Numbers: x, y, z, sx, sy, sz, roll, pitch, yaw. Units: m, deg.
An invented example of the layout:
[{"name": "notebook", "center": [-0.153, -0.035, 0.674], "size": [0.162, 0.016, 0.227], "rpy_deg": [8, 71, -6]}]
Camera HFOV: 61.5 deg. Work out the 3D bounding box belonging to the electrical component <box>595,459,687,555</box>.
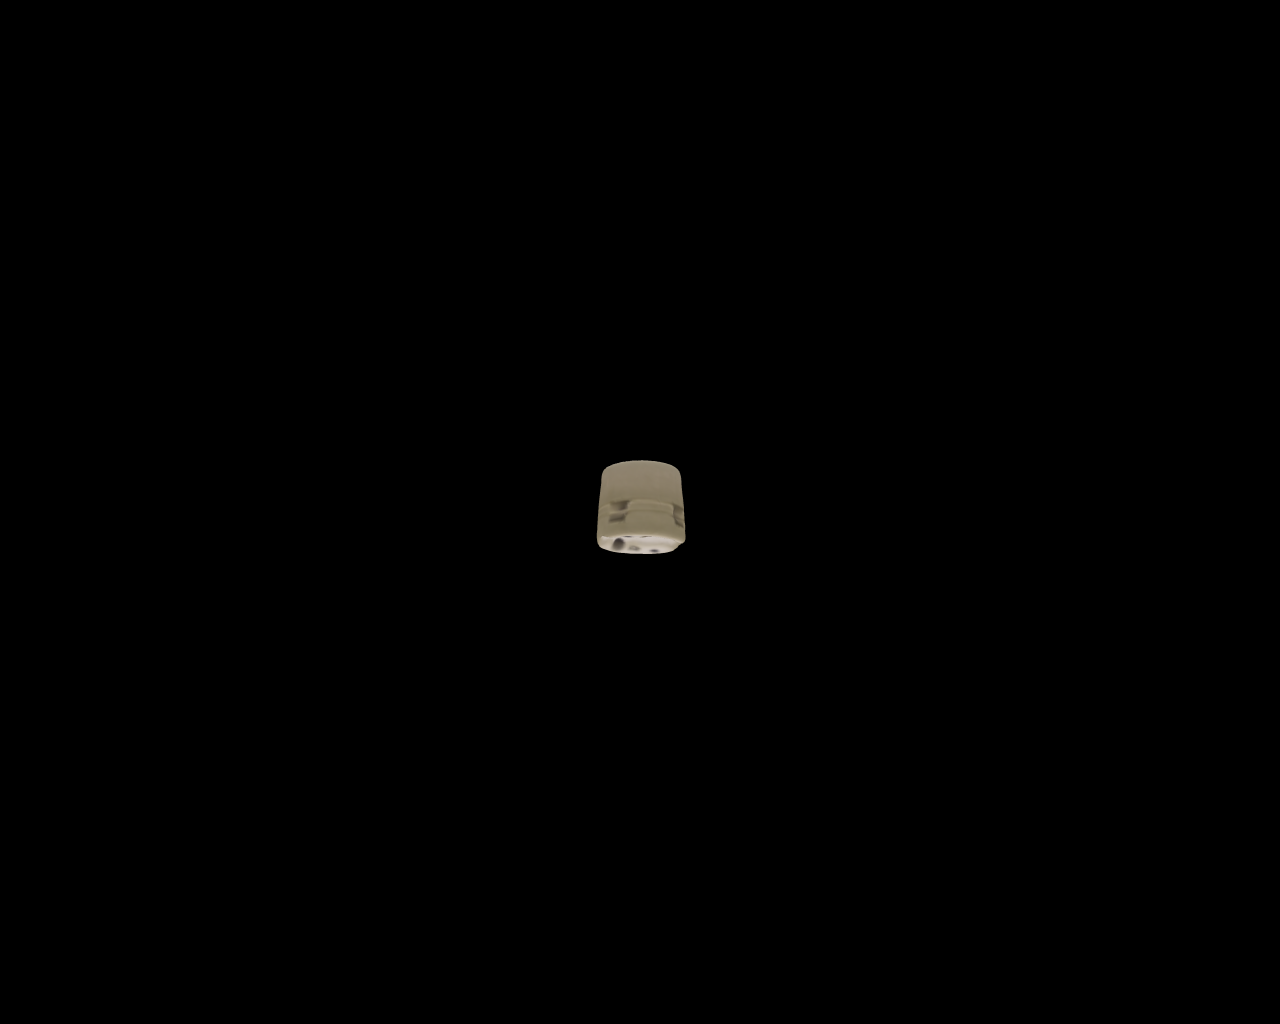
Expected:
[{"name": "electrical component", "center": [0.001, -0.003, 0.650], "size": [0.055, 0.047, 0.055], "rpy_deg": [0, -15, 0]}]
